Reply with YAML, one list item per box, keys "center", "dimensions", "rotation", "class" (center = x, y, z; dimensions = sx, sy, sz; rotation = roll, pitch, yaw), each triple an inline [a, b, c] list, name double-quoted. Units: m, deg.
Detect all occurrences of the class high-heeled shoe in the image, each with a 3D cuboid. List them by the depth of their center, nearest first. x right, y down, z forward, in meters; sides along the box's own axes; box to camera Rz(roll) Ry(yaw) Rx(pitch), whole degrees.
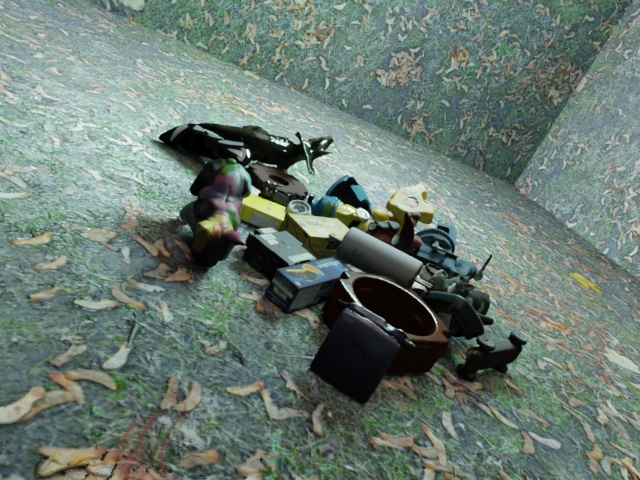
- center: [-0.295, -0.226, 1.370]
  dimensions: [0.249, 0.086, 0.145]
  rotation: [-1, 40, -2]
  class: "high-heeled shoe"

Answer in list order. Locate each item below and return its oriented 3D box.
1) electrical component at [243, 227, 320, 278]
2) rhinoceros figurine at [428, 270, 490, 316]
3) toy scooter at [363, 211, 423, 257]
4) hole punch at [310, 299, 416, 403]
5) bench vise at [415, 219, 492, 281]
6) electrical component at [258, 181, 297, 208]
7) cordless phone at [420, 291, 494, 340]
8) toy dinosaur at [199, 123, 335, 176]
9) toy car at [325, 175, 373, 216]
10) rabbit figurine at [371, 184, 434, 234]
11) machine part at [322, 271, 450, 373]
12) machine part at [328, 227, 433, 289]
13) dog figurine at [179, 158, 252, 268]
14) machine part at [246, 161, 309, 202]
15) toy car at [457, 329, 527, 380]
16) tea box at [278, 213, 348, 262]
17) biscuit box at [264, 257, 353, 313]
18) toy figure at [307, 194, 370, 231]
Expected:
- center: [-0.084, 0.028, 1.072]
  dimensions: [0.134, 0.058, 0.115]
  rotation: [38, 22, 26]
  class: "electrical component"
- center: [0.320, 0.133, 1.231]
  dimensions: [0.190, 0.112, 0.073]
  rotation: [23, 22, -32]
  class: "rhinoceros figurine"
- center: [0.182, -0.015, 1.333]
  dimensions: [0.184, 0.135, 0.075]
  rotation: [1, 42, -20]
  class: "toy scooter"
- center: [0.059, 0.174, 0.838]
  dimensions: [0.142, 0.115, 0.092]
  rotation: [32, 30, 13]
  class: "hole punch"
- center: [0.345, 0.024, 1.469]
  dimensions: [0.224, 0.128, 0.241]
  rotation: [11, 38, 11]
  class: "bench vise"
- center: [-0.106, -0.105, 1.306]
  dimensions: [0.102, 0.045, 0.078]
  rotation: [26, -20, -40]
  class: "electrical component"
- center: [0.305, 0.163, 1.105]
  dimensions: [0.184, 0.088, 0.147]
  rotation: [13, -7, -24]
  class: "cordless phone"
- center: [-0.153, -0.262, 1.496]
  dimensions: [0.405, 0.131, 0.192]
  rotation: [8, -2, -24]
  class: "toy dinosaur"
- center: [0.098, -0.099, 1.519]
  dimensions: [0.102, 0.109, 0.162]
  rotation: [28, 21, -54]
  class: "toy car"
- center: [0.236, -0.060, 1.549]
  dimensions: [0.162, 0.173, 0.122]
  rotation: [-19, 67, -12]
  class: "rabbit figurine"
- center: [0.119, 0.151, 0.990]
  dimensions: [0.201, 0.087, 0.202]
  rotation: [10, 28, -36]
  class: "machine part"
- center: [0.125, 0.042, 1.130]
  dimensions: [0.243, 0.079, 0.079]
  rotation: [29, 21, 14]
  class: "machine part"
- center: [-0.183, -0.052, 0.992]
  dimensions: [0.108, 0.191, 0.219]
  rotation: [25, 5, -23]
  class: "dog figurine"
- center: [-0.117, -0.143, 1.427]
  dimensions: [0.179, 0.056, 0.179]
  rotation: [24, 22, -10]
  class: "machine part"
- center: [0.343, 0.226, 1.076]
  dimensions: [0.202, 0.089, 0.053]
  rotation: [4, 33, -43]
  class: "toy car"
- center: [-0.003, -0.004, 1.223]
  dimensions: [0.169, 0.068, 0.098]
  rotation: [7, 30, -44]
  class: "tea box"
- center: [-0.014, 0.082, 1.027]
  dimensions: [0.063, 0.059, 0.202]
  rotation: [37, 23, 24]
  class: "biscuit box"
- center: [0.047, -0.060, 1.399]
  dimensions: [0.180, 0.089, 0.082]
  rotation: [20, 33, 7]
  class: "toy figure"
